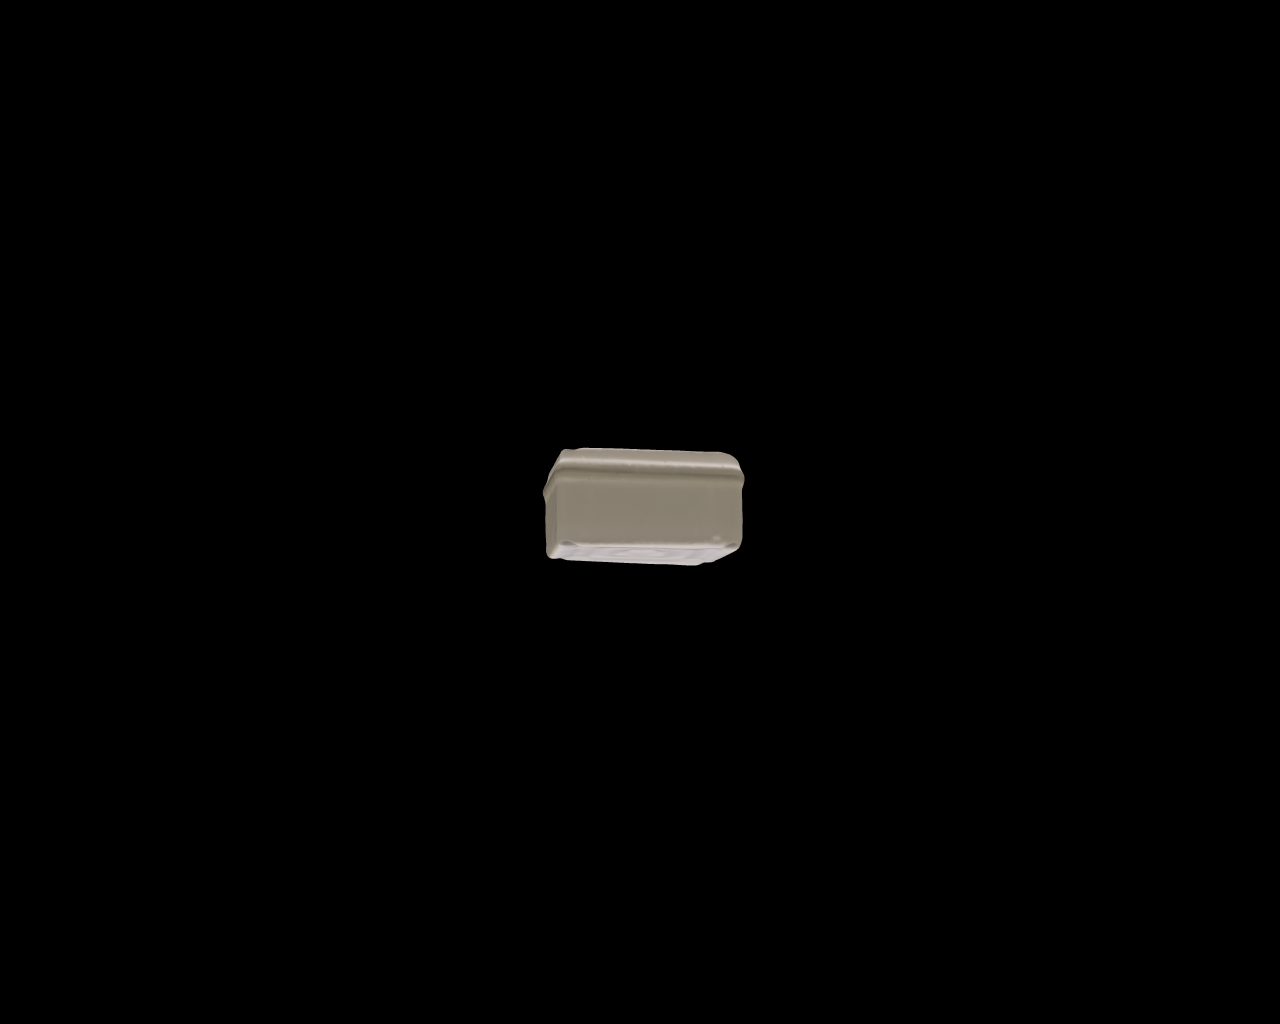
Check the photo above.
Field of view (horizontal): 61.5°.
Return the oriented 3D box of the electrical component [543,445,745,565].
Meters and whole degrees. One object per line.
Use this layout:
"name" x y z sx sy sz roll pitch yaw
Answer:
"electrical component" 0.001 -0.003 0.650 0.113 0.057 0.078 2 -11 -12
